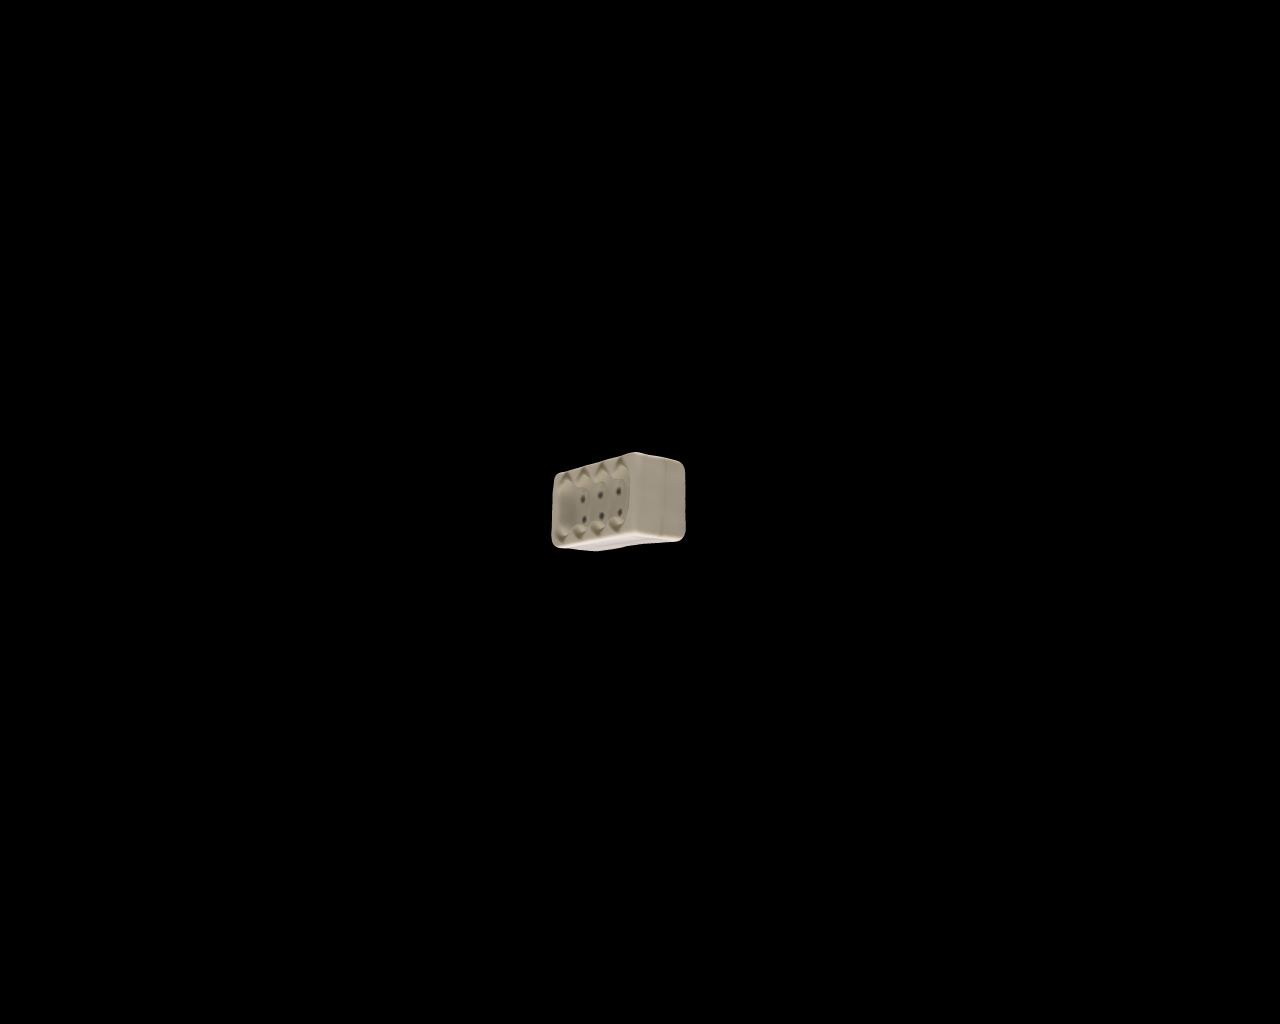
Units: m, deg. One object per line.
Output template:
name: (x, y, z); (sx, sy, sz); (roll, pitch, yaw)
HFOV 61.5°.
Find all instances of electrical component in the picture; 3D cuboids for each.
electrical component: (0.001, -0.003, 0.650); (0.076, 0.047, 0.083); (7, -11, -39)
